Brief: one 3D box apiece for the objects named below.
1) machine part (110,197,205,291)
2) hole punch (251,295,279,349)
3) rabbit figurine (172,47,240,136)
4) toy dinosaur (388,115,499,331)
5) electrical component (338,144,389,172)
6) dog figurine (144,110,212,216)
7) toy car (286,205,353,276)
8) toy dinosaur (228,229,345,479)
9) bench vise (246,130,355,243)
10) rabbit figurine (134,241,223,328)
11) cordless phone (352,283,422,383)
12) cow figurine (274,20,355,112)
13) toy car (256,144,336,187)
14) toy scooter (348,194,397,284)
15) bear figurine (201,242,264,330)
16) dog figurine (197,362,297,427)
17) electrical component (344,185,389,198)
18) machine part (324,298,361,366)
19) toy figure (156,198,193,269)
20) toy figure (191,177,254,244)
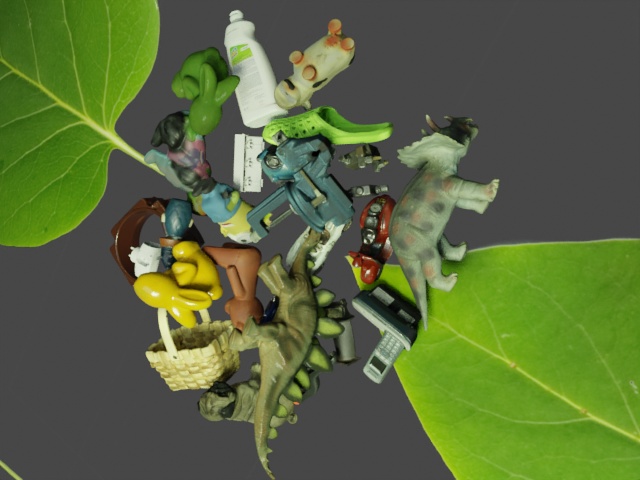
[{"bbox_3d":[-0.393,0.013,1.286,0.201,0.087,0.201,-39,80,20],"label":"machine part"},{"bbox_3d":[-0.079,0.181,1.151,0.092,0.116,0.142,31,105,10],"label":"hole punch"},{"bbox_3d":[-0.231,-0.306,1.136,0.159,0.121,0.170,-32,56,47],"label":"rabbit figurine"},{"bbox_3d":[0.198,-0.041,0.996,0.192,0.131,0.404,25,100,13],"label":"toy dinosaur"},{"bbox_3d":[0.089,-0.158,1.059,0.078,0.102,0.045,-24,80,20],"label":"electrical component"},{"bbox_3d":[-0.276,-0.158,1.210,0.219,0.108,0.191,44,125,10],"label":"dog figurine"},{"bbox_3d":[-0.002,-0.003,1.133,0.074,0.056,0.201,37,106,17],"label":"toy car"},{"bbox_3d":[-0.065,0.195,1.028,0.198,0.105,0.471,26,72,-17],"label":"toy dinosaur"},{"bbox_3d":[-0.058,-0.087,1.038,0.240,0.129,0.223,-36,114,16],"label":"bench vise"},{"bbox_3d":[-0.290,0.099,1.082,0.162,0.173,0.122,50,117,18],"label":"rabbit figurine"},{"bbox_3d":[0.112,0.195,1.093,0.147,0.089,0.184,37,126,19],"label":"cordless phone"},{"bbox_3d":[-0.014,-0.340,1.094,0.195,0.127,0.085,-39,79,6],"label":"cow figurine"},{"bbox_3d":[-0.046,-0.151,1.127,0.162,0.109,0.102,0,116,11],"label":"toy car"},{"bbox_3d":[0.101,0.000,1.048,0.075,0.135,0.183,15,98,23],"label":"toy scooter"},{"bbox_3d":[-0.183,0.109,1.189,0.132,0.120,0.195,7,101,26],"label":"bear figurine"},{"bbox_3d":[-0.150,0.361,1.148,0.173,0.190,0.121,19,101,19],"label":"dog figurine"},{"bbox_3d":[0.090,-0.098,1.084,0.094,0.063,0.021,-6,91,22],"label":"electrical component"},{"bbox_3d":[0.041,0.194,1.132,0.084,0.039,0.138,-16,90,35],"label":"machine part"},{"bbox_3d":[-0.319,-0.013,1.184,0.064,0.058,0.154,12,91,10],"label":"toy figure"},{"bbox_3d":[-0.190,-0.064,1.151,0.089,0.180,0.082,-49,38,-13],"label":"toy figure"}]
